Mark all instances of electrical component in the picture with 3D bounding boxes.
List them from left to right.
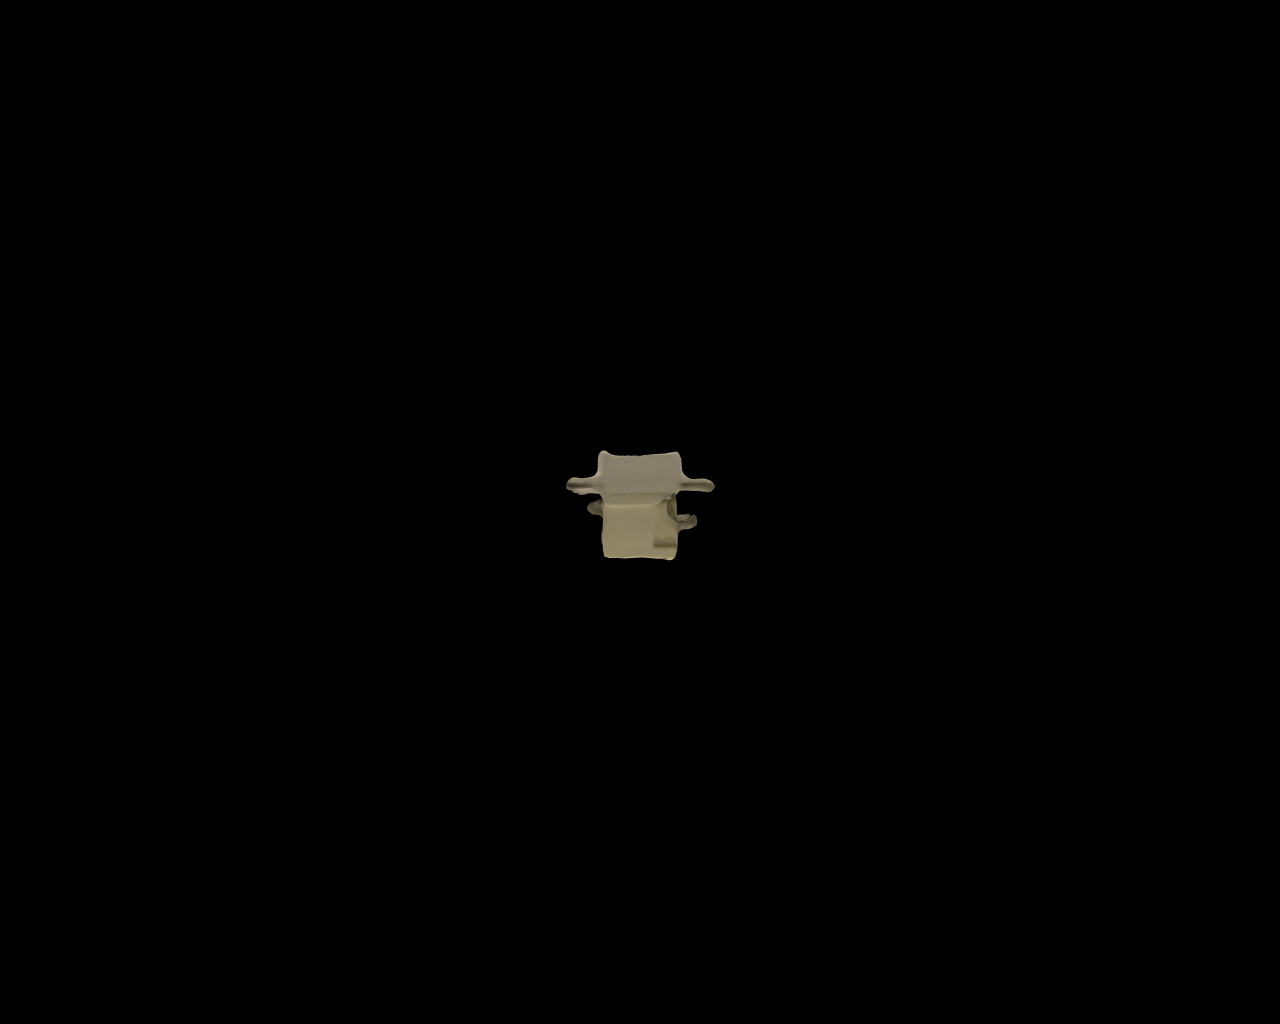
[{"bbox_3d":[0.001,-0.003,0.650,0.079,0.063,0.121,0,0,0],"label":"electrical component"}]
